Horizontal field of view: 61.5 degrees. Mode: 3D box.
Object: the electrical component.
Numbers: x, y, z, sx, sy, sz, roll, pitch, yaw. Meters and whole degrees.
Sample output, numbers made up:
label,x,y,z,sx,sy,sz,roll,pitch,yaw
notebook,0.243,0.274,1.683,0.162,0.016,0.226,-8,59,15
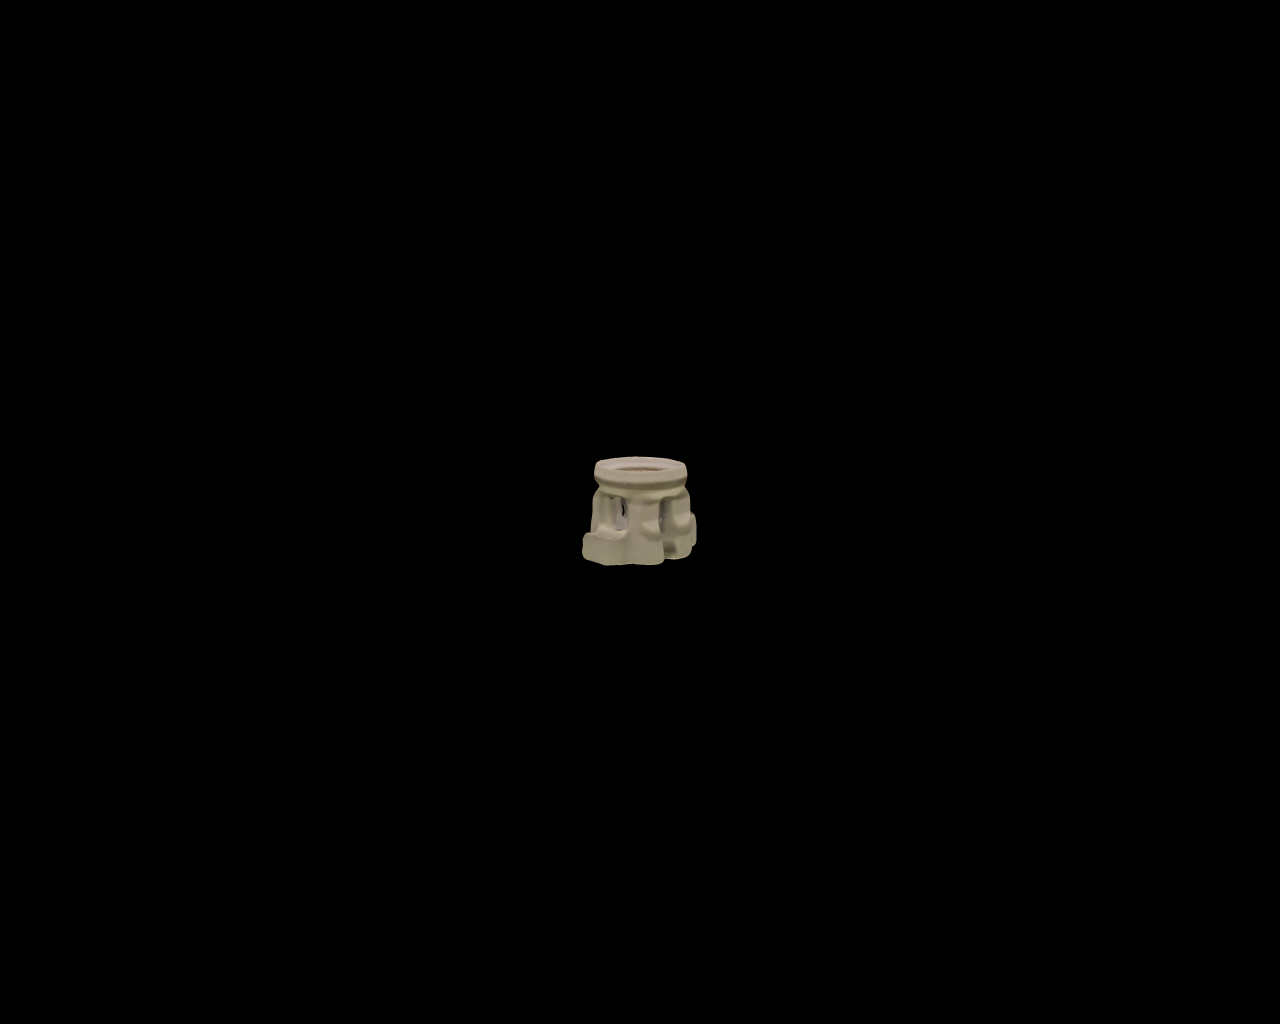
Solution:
label,x,y,z,sx,sy,sz,roll,pitch,yaw
electrical component,0.001,-0.003,0.650,0.078,0.057,0.058,-11,17,-42
